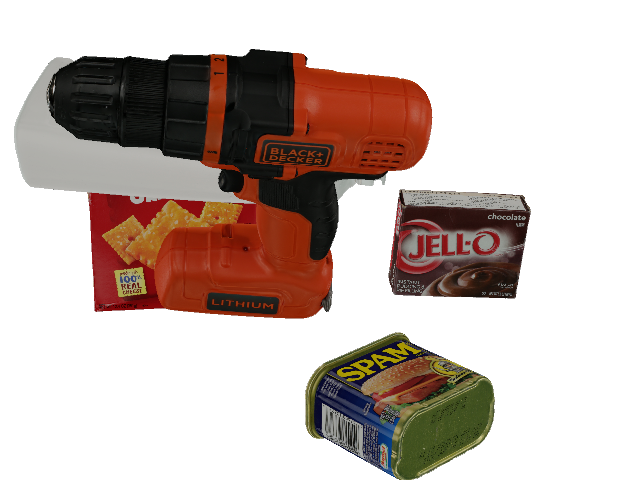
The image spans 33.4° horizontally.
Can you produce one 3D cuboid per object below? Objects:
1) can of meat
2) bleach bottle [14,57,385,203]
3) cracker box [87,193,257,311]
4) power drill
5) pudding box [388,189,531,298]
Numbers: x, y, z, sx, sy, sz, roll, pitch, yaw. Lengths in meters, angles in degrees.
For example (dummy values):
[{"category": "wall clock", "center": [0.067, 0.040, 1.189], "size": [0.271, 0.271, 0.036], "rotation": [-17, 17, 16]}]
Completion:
[{"category": "can of meat", "center": [0.055, 0.111, 0.716], "size": [0.101, 0.057, 0.084], "rotation": [-18, 28, -39]}, {"category": "bleach bottle", "center": [-0.077, -0.071, 0.748], "size": [0.251, 0.068, 0.102], "rotation": [6, 42, 7]}, {"category": "cracker box", "center": [-0.144, -0.040, 1.051], "size": [0.164, 0.214, 0.072], "rotation": [-1, 21, -10]}, {"category": "power drill", "center": [-0.048, -0.026, 0.570], "size": [0.184, 0.057, 0.188], "rotation": [5, -31, -8]}, {"category": "pudding box", "center": [0.120, 0.003, 0.934], "size": [0.113, 0.090, 0.039], "rotation": [1, 31, -4]}]
